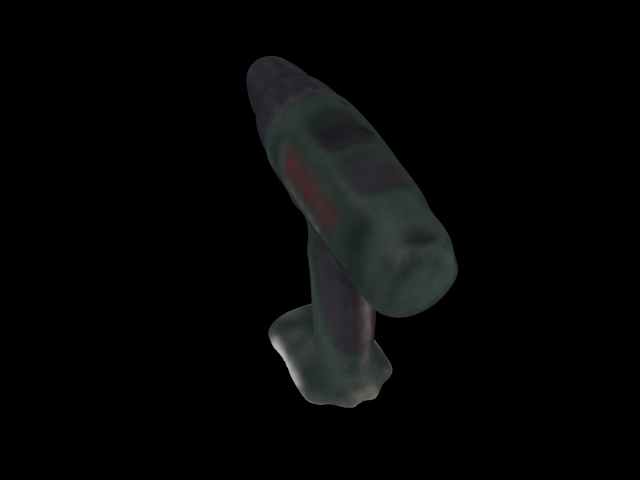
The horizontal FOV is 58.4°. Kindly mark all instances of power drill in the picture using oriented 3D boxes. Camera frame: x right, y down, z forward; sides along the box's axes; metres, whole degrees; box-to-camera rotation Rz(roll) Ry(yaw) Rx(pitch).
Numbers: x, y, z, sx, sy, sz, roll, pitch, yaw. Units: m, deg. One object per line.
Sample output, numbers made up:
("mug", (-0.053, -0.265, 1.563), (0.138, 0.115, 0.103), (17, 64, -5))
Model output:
("power drill", (0.004, 0.001, 0.400), (0.076, 0.208, 0.228), (-16, 37, -22))
